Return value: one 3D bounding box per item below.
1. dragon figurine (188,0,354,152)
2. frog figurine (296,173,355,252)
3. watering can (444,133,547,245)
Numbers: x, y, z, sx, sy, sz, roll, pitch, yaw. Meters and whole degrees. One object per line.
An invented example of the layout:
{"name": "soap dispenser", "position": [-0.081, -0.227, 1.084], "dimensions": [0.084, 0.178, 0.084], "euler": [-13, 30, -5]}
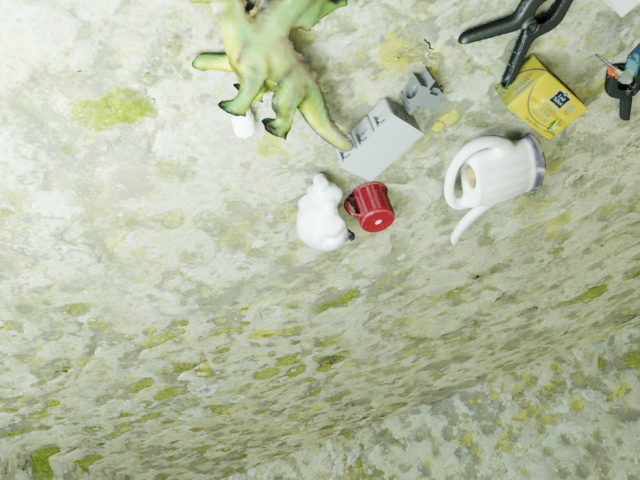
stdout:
{"name": "dragon figurine", "position": [-0.044, -0.299, 0.816], "dimensions": [0.408, 0.125, 0.239], "euler": [16, 124, -36]}
{"name": "frog figurine", "position": [0.003, -0.056, 1.103], "dimensions": [0.123, 0.140, 0.156], "euler": [-28, 145, -10]}
{"name": "watering can", "position": [0.392, -0.119, 1.183], "dimensions": [0.224, 0.106, 0.340], "euler": [-17, 143, 0]}
